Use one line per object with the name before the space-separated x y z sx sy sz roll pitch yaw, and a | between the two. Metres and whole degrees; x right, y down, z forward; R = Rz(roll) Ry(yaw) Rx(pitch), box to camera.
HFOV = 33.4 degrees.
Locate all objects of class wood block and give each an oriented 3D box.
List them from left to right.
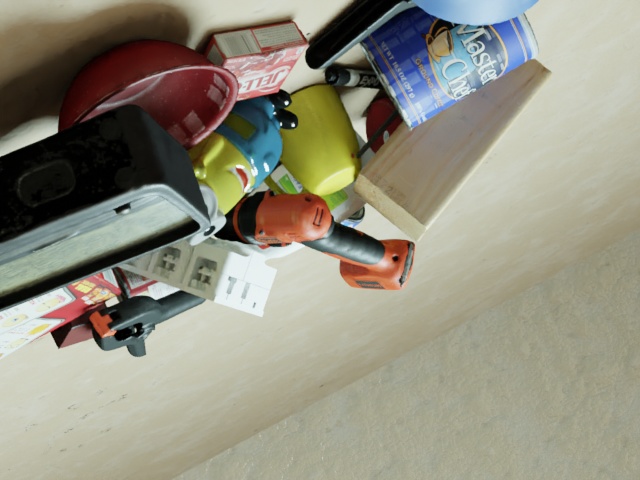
wood block | 0.134 -0.109 1.100 0.206 0.090 0.091 -50 176 -9

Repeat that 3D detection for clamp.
clamp | -0.192 0.085 1.183 0.120 0.039 0.171 -45 167 3
clamp | 0.074 -0.222 0.933 0.209 0.036 0.165 -24 166 -14

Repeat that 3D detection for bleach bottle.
bleach bottle | -0.036 -0.027 1.237 0.251 0.102 0.068 -40 174 35

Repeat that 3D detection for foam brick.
foam brick | -0.275 0.070 1.178 0.051 0.078 0.053 -16 158 -38

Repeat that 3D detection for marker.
marker | 0.044 -0.165 1.094 0.020 0.020 0.120 -39 161 32

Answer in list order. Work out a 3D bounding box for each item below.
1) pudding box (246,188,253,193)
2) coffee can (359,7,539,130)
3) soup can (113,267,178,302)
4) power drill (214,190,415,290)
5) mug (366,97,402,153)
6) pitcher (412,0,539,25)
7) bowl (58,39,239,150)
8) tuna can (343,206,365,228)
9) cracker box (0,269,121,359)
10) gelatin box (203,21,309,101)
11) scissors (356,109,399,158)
pudding box | -0.100 -0.078 1.087 0.089 0.039 0.114 -19 160 -27
coffee can | 0.120 -0.183 1.011 0.140 0.103 0.102 -30 164 6
soup can | -0.189 0.043 1.259 0.102 0.068 0.069 -23 163 -21
power drill | -0.007 0.001 1.131 0.187 0.057 0.185 21 168 -35
mug | 0.099 -0.127 1.209 0.081 0.093 0.117 -15 -164 -28
pitcher | 0.129 -0.268 0.721 0.149 0.145 0.243 -57 170 -19
bowl | -0.148 -0.112 0.860 0.162 0.055 0.162 -26 165 -8
tuna can | 0.014 -0.047 1.293 0.034 0.086 0.085 -40 161 30
cracker box | -0.328 0.059 1.065 0.213 0.072 0.164 -28 164 1
gelatin box | -0.063 -0.152 0.929 0.089 0.030 0.073 -17 161 -35
scissors | 0.105 -0.158 1.110 0.202 0.016 0.096 -50 175 1
